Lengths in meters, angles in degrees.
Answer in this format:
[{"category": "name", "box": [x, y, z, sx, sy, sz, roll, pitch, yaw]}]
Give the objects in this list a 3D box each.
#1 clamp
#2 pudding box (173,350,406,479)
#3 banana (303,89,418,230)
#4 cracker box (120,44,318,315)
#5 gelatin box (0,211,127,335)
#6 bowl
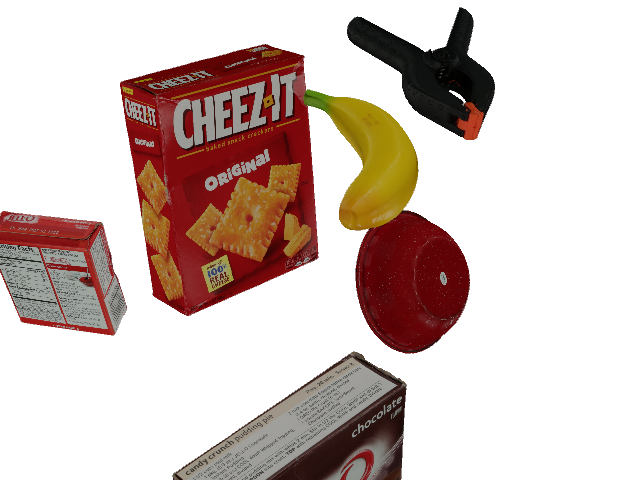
[{"category": "clamp", "box": [0.092, -0.151, 0.930, 0.120, 0.039, 0.171, -7, 43, -5]}, {"category": "pudding box", "box": [-0.011, 0.116, 0.486, 0.039, 0.090, 0.113, 30, 47, 34]}, {"category": "banana", "box": [0.033, -0.055, 0.731, 0.069, 0.037, 0.198, -3, 29, -7]}, {"category": "cracker box", "box": [-0.086, -0.058, 0.996, 0.163, 0.214, 0.072, -22, 30, -34]}, {"category": "gelatin box", "box": [-0.178, 0.022, 0.730, 0.073, 0.089, 0.030, 6, 45, 13]}, {"category": "bowl", "box": [0.115, 0.044, 1.181, 0.161, 0.162, 0.055, 0, -6, -42]}]
